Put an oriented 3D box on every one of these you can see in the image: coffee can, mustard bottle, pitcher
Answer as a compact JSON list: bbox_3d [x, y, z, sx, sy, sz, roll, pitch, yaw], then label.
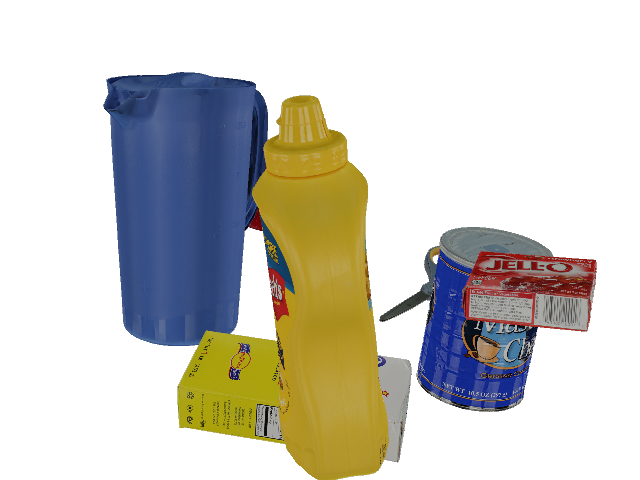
[{"bbox_3d":[0.149,0.071,0.981,0.103,0.140,0.103,7,21,-3],"label":"coffee can"},{"bbox_3d":[-0.001,0.020,0.550,0.058,0.192,0.096,-7,23,-5],"label":"mustard bottle"},{"bbox_3d":[-0.121,-0.034,0.991,0.149,0.243,0.145,0,14,-6],"label":"pitcher"}]

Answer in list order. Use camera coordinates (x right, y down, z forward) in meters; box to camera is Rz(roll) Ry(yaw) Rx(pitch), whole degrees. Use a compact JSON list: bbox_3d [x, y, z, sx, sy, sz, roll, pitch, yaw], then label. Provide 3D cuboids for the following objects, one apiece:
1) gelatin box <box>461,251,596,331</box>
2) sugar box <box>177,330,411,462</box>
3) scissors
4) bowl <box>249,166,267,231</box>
[{"bbox_3d":[0.153,0.035,0.777,0.089,0.030,0.073,5,21,16],"label":"gelatin box"},{"bbox_3d":[-0.018,0.121,0.852,0.176,0.048,0.093,5,26,7],"label":"sugar box"},{"bbox_3d":[0.121,0.047,1.250,0.201,0.016,0.096,-11,40,-35],"label":"scissors"},{"bbox_3d":[-0.056,-0.053,1.291,0.162,0.055,0.162,4,26,-2],"label":"bowl"}]
